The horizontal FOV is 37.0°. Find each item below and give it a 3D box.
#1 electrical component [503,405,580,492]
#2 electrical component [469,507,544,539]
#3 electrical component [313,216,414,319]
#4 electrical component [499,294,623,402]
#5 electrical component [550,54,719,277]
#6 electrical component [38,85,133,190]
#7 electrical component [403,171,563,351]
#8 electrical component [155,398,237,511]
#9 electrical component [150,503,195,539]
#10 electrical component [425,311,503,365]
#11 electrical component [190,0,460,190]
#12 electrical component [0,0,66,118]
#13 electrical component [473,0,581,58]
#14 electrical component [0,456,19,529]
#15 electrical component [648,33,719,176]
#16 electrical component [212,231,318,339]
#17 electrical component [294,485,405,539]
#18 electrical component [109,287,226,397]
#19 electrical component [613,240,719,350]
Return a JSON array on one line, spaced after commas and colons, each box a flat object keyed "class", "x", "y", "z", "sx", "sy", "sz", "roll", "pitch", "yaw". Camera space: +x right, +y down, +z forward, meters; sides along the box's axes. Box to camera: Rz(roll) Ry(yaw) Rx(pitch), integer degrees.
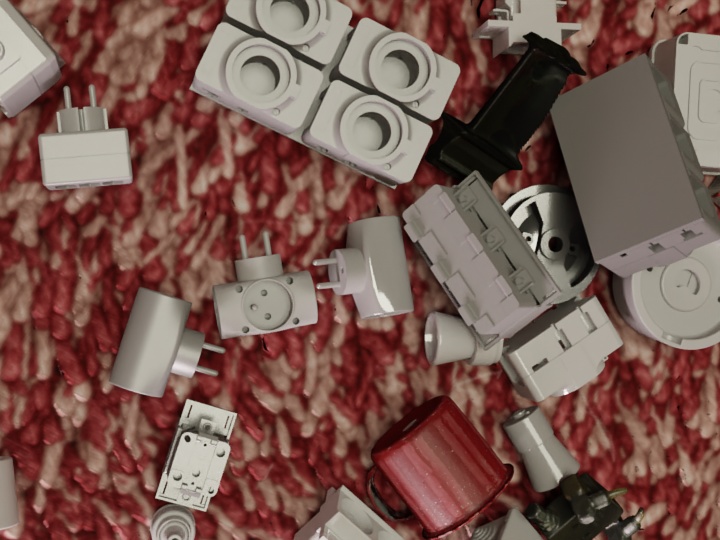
[{"class": "electrical component", "x": 0.150, "y": 0.147, "z": 0.904, "sx": 0.044, "sy": 0.044, "sz": 0.065, "roll": -31, "pitch": 92, "yaw": -10}, {"class": "electrical component", "x": 0.124, "y": 0.258, "z": 0.873, "sx": 0.048, "sy": 0.099, "sz": 0.099, "roll": -34, "pitch": 101, "yaw": 35}, {"class": "electrical component", "x": 0.000, "y": 0.000, "z": 0.861, "sx": 0.079, "sy": 0.044, "sz": 0.077, "roll": -6, "pitch": 83, "yaw": -24}, {"class": "electrical component", "x": 0.167, "y": 0.068, "z": 0.901, "sx": 0.089, "sy": 0.050, "sz": 0.055, "roll": -33, "pitch": 96, "yaw": -10}, {"class": "electrical component", "x": 0.220, "y": -0.081, "z": 0.862, "sx": 0.089, "sy": 0.062, "sz": 0.150, "roll": -25, "pitch": 62, "yaw": 28}, {"class": "electrical component", "x": -0.211, "y": -0.103, "z": 0.824, "sx": 0.066, "sy": 0.047, "sz": 0.076, "roll": -6, "pitch": 91, "yaw": -12}, {"class": "electrical component", "x": 0.090, "y": -0.008, "z": 0.849, "sx": 0.079, "sy": 0.063, "sz": 0.121, "roll": -41, "pitch": 69, "yaw": 24}, {"class": "electrical component", "x": -0.126, "y": 0.146, "z": 0.835, "sx": 0.042, "sy": 0.064, "sz": 0.081, "roll": 18, "pitch": 87, "yaw": -12}, {"class": "electrical component", "x": -0.144, "y": 0.203, "z": 0.832, "sx": 0.035, "sy": 0.061, "sz": 0.035, "roll": 0, "pitch": 90, "yaw": -12}, {"class": "electrical component", "x": 0.085, "y": 0.057, "z": 0.887, "sx": 0.055, "sy": 0.045, "sz": 0.045, "roll": 1, "pitch": 90, "yaw": -12}, {"class": "electrical component", "x": -0.027, "y": -0.153, "z": 0.855, "sx": 0.186, "sy": 0.060, "sz": 0.105, "roll": 25, "pitch": 85, "yaw": -11}, {"class": "electrical component", "x": -0.258, "y": -0.159, "z": 0.789, "sx": 0.061, "sy": 0.096, "sz": 0.061, "roll": -42, "pitch": 98, "yaw": -10}, {"class": "electrical component", "x": 0.139, "y": -0.212, "z": 0.899, "sx": 0.081, "sy": 0.042, "sz": 0.063, "roll": -1, "pitch": 87, "yaw": -12}, {"class": "electrical component", "x": -0.303, "y": 0.156, "z": 0.779, "sx": 0.108, "sy": 0.108, "sz": 0.060, "roll": -1, "pitch": 84, "yaw": -12}, {"class": "electrical component", "x": 0.289, "y": -0.140, "z": 0.921, "sx": 0.078, "sy": 0.057, "sz": 0.113, "roll": 3, "pitch": 90, "yaw": -12}, {"class": "electrical component", "x": -0.078, "y": 0.010, "z": 0.853, "sx": 0.077, "sy": 0.044, "sz": 0.079, "roll": -9, "pitch": 92, "yaw": -11}, {"class": "electrical component", "x": 0.007, "y": 0.241, "z": 0.862, "sx": 0.121, "sy": 0.078, "sz": 0.063, "roll": 43, "pitch": 104, "yaw": -9}, {"class": "electrical component", "x": -0.146, "y": 0.061, "z": 0.840, "sx": 0.079, "sy": 0.044, "sz": 0.077, "roll": 18, "pitch": 87, "yaw": -11}, {"class": "electrical component", "x": 0.268, "y": 0.012, "z": 0.916, "sx": 0.108, "sy": 0.060, "sz": 0.108, "roll": 0, "pitch": 90, "yaw": -12}]
